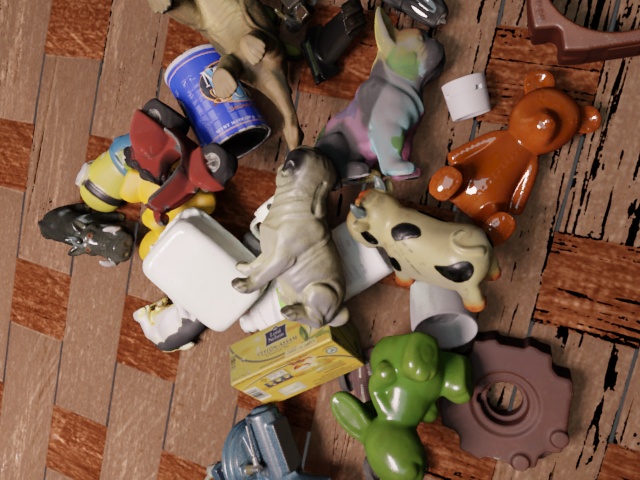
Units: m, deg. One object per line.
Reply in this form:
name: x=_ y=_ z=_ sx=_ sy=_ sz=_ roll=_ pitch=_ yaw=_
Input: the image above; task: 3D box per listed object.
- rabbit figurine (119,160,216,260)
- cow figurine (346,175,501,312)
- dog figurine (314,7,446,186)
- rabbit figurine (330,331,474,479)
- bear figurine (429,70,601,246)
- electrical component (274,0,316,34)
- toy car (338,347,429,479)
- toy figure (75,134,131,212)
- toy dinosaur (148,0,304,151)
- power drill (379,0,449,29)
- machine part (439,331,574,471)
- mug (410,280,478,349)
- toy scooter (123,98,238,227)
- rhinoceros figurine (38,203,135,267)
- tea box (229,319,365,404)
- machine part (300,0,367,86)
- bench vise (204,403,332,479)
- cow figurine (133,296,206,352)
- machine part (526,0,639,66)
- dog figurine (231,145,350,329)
rabbit figurine: x=-0.222 y=-0.024 z=0.836 sx=0.162 sy=0.122 sz=0.173 roll=29 pitch=116 yaw=5
cow figurine: x=0.112 y=-0.002 z=0.644 sx=0.195 sy=0.127 sz=0.085 roll=21 pitch=59 yaw=37
dog figurine: x=0.071 y=-0.185 z=0.716 sx=0.192 sy=0.108 sz=0.219 roll=-3 pitch=89 yaw=22
rabbit figurine: x=0.089 y=0.208 z=0.659 sx=0.159 sy=0.121 sz=0.170 roll=-8 pitch=56 yaw=41
bear figurine: x=0.240 y=-0.104 z=0.651 sx=0.120 sy=0.132 sz=0.196 roll=44 pitch=112 yaw=2
electrical component: x=-0.049 y=-0.341 z=0.756 sx=0.045 sy=0.078 sz=0.102 roll=-36 pitch=89 yaw=17
toy car: x=0.087 y=0.255 z=0.765 sx=0.089 sy=0.053 sz=0.202 roll=-16 pitch=90 yaw=22
toy figure: x=-0.313 y=-0.114 z=0.862 sx=0.180 sy=0.082 sz=0.089 roll=-29 pitch=82 yaw=16
toy dinosaur: x=-0.134 y=-0.315 z=0.724 sx=0.105 sy=0.198 sz=0.471 roll=-31 pitch=83 yaw=19
power drill: x=0.042 y=-0.355 z=0.660 sx=0.232 sy=0.207 sz=0.086 roll=53 pitch=130 yaw=20
machine part: x=0.242 y=0.208 z=0.706 sx=0.180 sy=0.056 sz=0.179 roll=1 pitch=93 yaw=20
mug: x=0.163 y=0.082 z=0.707 sx=0.081 sy=0.109 sz=0.107 roll=-23 pitch=43 yaw=25
toy scooter: x=-0.205 y=-0.099 z=0.723 sx=0.184 sy=0.075 sz=0.135 roll=39 pitch=97 yaw=23
rhinoceros figurine: x=-0.373 y=-0.012 z=0.874 sx=0.191 sy=0.112 sz=0.073 roll=17 pitch=97 yaw=25
tea box: x=-0.035 y=0.164 z=0.768 sx=0.170 sy=0.098 sz=0.068 roll=-27 pitch=45 yaw=17
machine part: x=0.016 y=-0.270 z=0.728 sx=0.139 sy=0.039 sz=0.084 roll=-27 pitch=77 yaw=61
bench vise: x=-0.084 y=0.359 z=0.801 sx=0.241 sy=0.129 sz=0.223 roll=-25 pitch=95 yaw=39
cow figurine: x=-0.203 y=0.117 z=0.845 sx=0.167 sy=0.068 sz=0.098 roll=-26 pitch=91 yaw=22
machine part: x=0.344 y=-0.315 z=0.621 sx=0.201 sy=0.087 sz=0.201 roll=-4 pitch=94 yaw=19
dog figurine: x=-0.002 y=-0.002 z=0.671 sx=0.172 sy=0.121 sz=0.190 roll=29 pitch=99 yaw=-21
